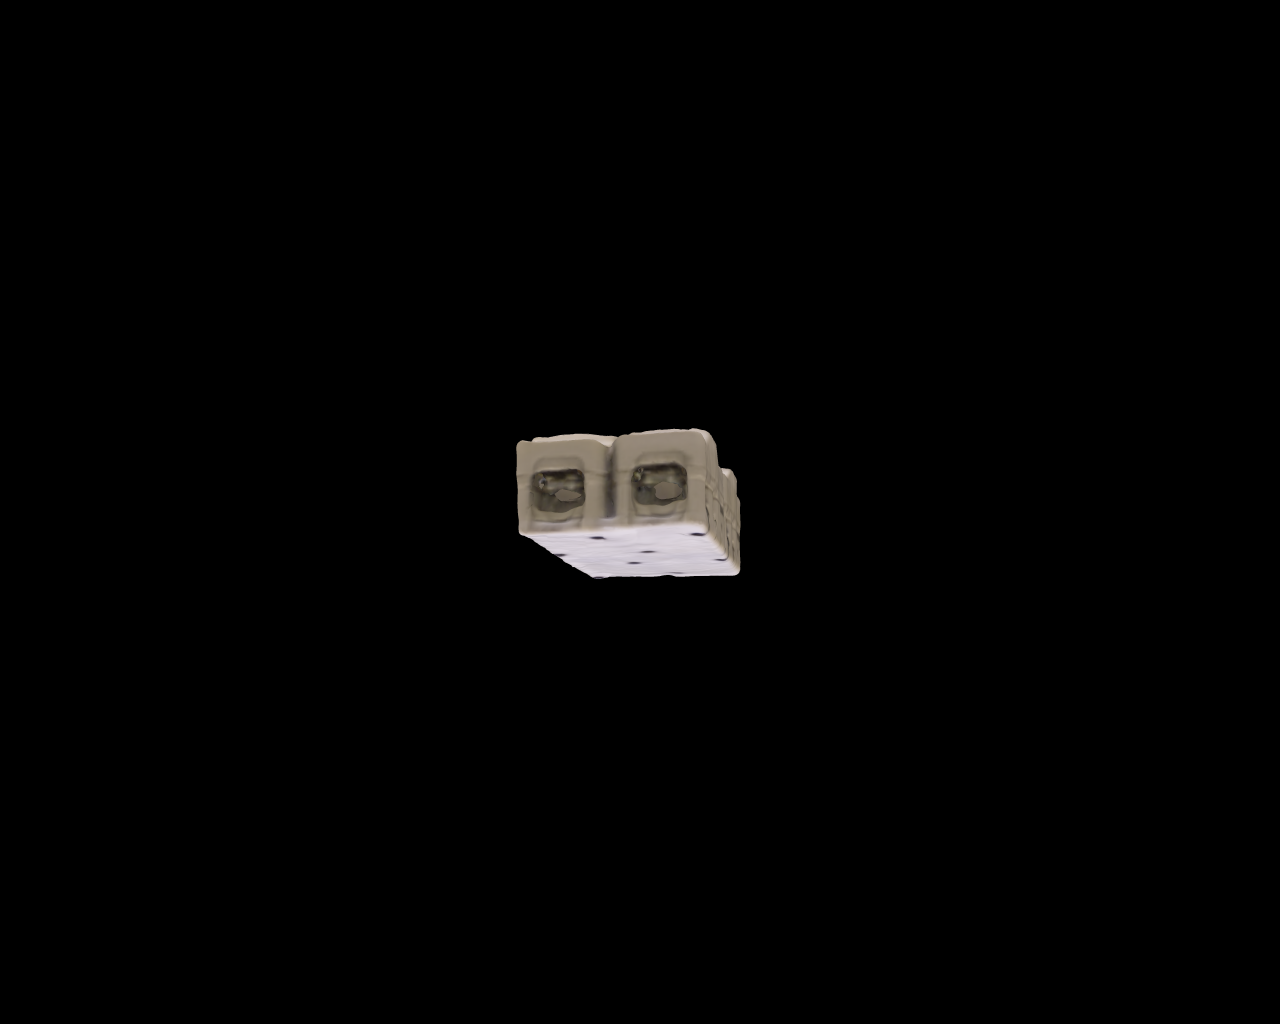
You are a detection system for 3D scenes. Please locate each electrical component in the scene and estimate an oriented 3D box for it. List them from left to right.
[{"bbox_3d":[0.001,-0.003,0.650,0.105,0.060,0.186,-2,-12,11],"label":"electrical component"}]
